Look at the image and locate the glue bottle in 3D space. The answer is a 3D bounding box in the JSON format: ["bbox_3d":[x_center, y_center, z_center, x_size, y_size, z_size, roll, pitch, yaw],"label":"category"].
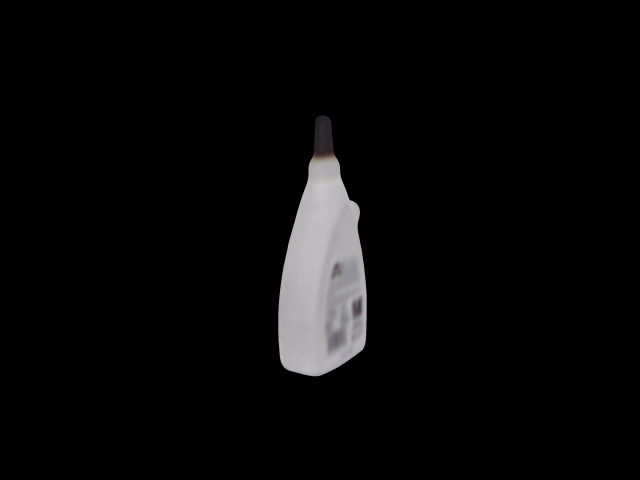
[{"bbox_3d":[0.004,0.001,0.400,0.037,0.173,0.078,6,10,32],"label":"glue bottle"}]
